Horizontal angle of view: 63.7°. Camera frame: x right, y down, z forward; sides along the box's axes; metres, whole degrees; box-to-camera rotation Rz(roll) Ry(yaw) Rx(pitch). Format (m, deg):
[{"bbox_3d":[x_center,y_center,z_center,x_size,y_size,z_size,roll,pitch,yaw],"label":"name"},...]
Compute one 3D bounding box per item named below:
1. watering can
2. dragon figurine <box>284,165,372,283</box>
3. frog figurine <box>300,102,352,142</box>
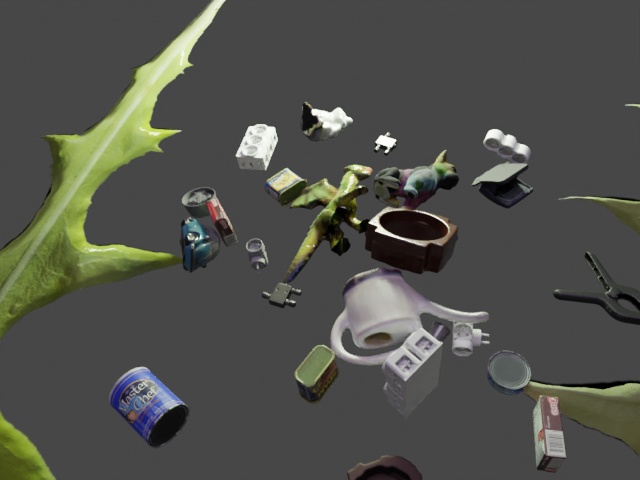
[{"bbox_3d":[0.182,0.159,1.169,0.347,0.230,0.102,-19,-42,6],"label":"watering can"},{"bbox_3d":[0.004,-0.072,1.430,0.413,0.120,0.246,-40,37,-11],"label":"dragon figurine"},{"bbox_3d":[0.020,-0.381,1.695,0.160,0.121,0.139,-2,26,-43],"label":"frog figurine"}]
